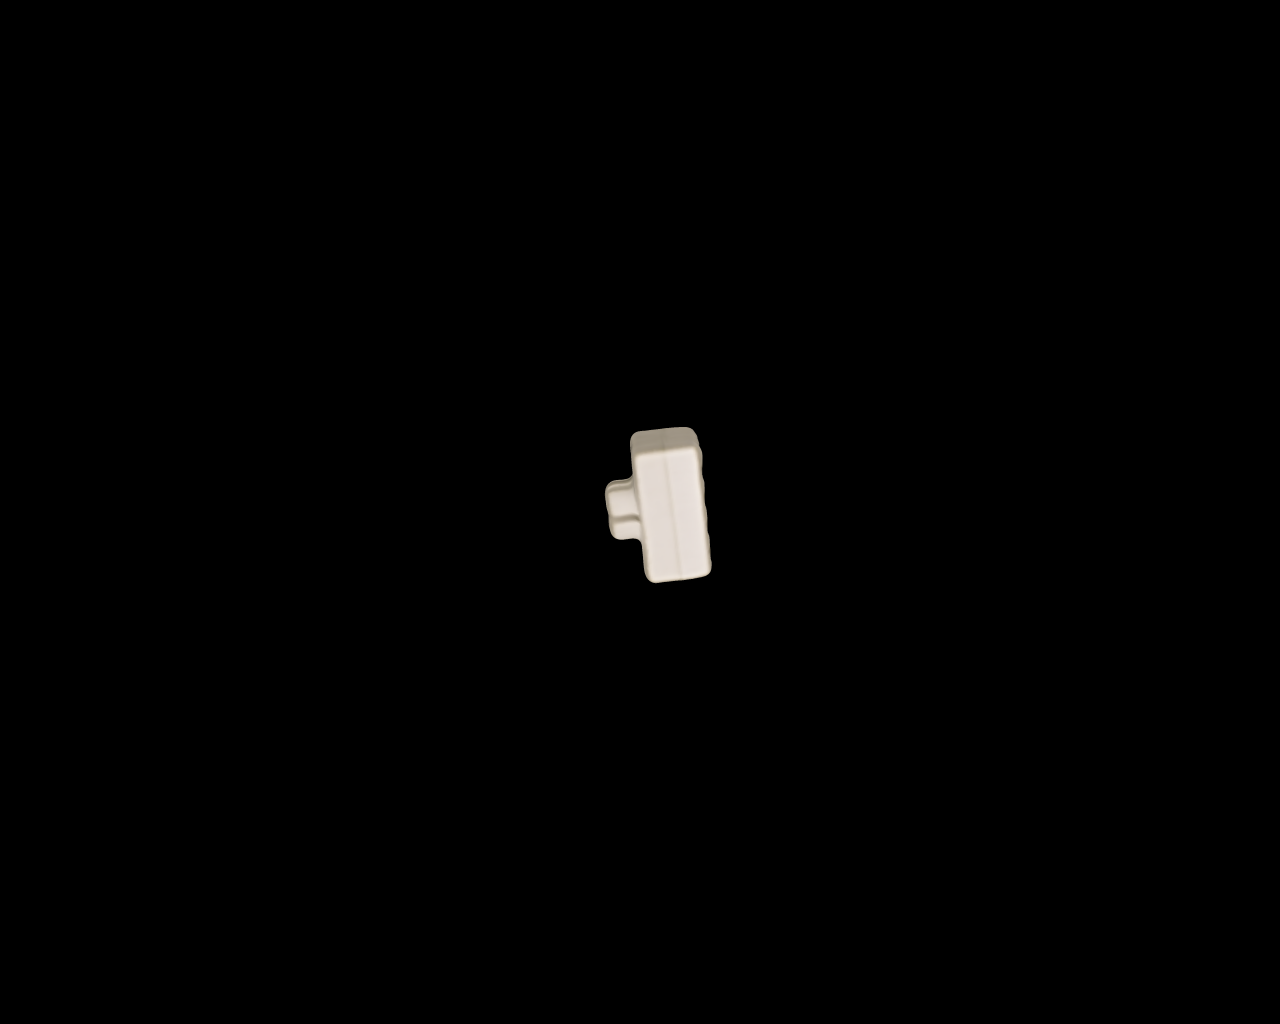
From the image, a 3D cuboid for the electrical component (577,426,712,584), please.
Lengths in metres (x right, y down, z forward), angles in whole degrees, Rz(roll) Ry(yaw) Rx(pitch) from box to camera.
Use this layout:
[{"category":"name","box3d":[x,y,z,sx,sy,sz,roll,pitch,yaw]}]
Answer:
[{"category":"electrical component","box3d":[0.001,-0.003,0.650,0.076,0.083,0.047,-7,20,2]}]
